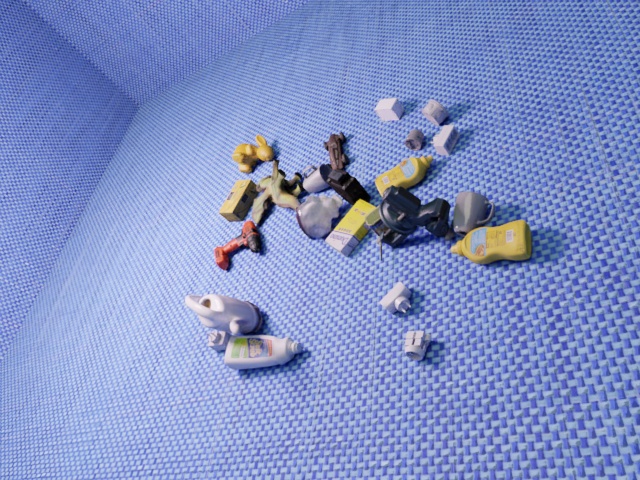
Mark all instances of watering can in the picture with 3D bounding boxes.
[{"bbox_3d":[-0.268,0.235,1.554,0.350,0.222,0.104,18,88,48],"label":"watering can"}]

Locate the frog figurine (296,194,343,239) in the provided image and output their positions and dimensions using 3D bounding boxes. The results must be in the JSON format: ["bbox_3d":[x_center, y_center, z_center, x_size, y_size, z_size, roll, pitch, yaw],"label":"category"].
[{"bbox_3d":[0.005,-0.085,1.688,0.159,0.122,0.139,-25,73,11],"label":"frog figurine"}]

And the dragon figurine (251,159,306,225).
[{"bbox_3d":[-0.171,-0.149,1.945,0.239,0.121,0.420,-49,32,23],"label":"dragon figurine"}]
